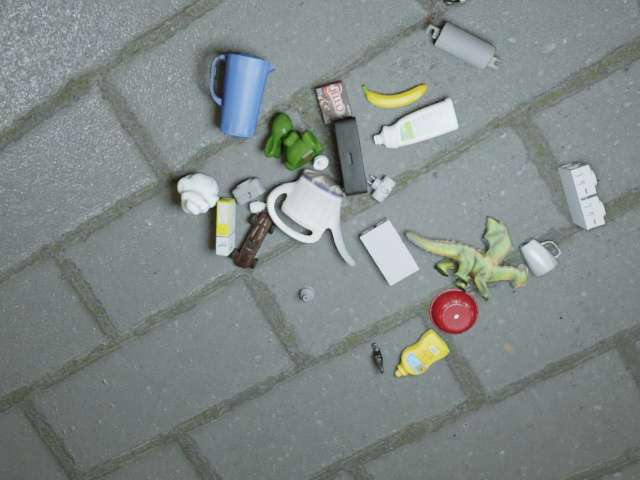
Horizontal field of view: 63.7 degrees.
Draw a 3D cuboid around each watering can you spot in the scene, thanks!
[{"bbox_3d":[0.005,-0.082,1.626,0.347,0.105,0.222,31,101,-1],"label":"watering can"}]

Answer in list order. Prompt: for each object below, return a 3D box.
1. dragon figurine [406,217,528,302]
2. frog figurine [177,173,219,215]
[{"bbox_3d":[0.493,0.033,1.631,0.409,0.122,0.244,41,84,-6],"label":"dragon figurine"},{"bbox_3d":[-0.388,-0.146,1.617,0.137,0.161,0.122,36,101,-4],"label":"frog figurine"}]
